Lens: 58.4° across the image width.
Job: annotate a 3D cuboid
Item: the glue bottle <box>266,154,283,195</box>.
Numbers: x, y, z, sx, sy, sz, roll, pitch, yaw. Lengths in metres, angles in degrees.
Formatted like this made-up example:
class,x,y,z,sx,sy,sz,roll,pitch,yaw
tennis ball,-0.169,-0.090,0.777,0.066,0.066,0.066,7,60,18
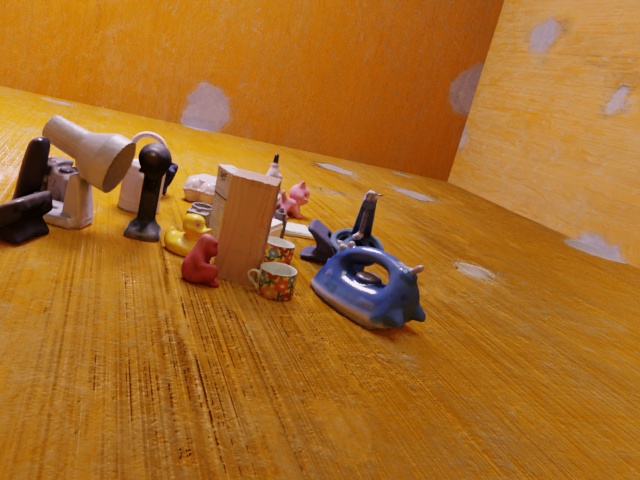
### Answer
class,x,y,z,sx,sy,sz,roll,pitch,yaw
glue bottle,-0.149,-0.180,1.758,0.078,0.173,0.037,10,15,-18

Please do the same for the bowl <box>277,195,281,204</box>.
class,x,y,z,sx,sy,sz,roll,pitch,yaw
bowl,-0.201,-0.114,1.658,0.167,0.075,0.167,14,15,-3

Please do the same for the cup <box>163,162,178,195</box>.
class,x,y,z,sx,sy,sz,roll,pitch,yaw
cup,-0.439,-0.169,1.589,0.092,0.095,0.117,0,21,-44

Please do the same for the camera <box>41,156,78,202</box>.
class,x,y,z,sx,sy,sz,roll,pitch,yaw
camera,-0.580,-0.138,1.323,0.143,0.101,0.137,19,15,14

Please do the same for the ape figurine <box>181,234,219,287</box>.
class,x,y,z,sx,sy,sz,roll,pitch,yaw
ape figurine,-0.215,0.034,1.066,0.076,0.092,0.077,13,15,-7

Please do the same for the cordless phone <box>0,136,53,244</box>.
class,x,y,z,sx,sy,sz,roll,pitch,yaw
cordless phone,-0.547,-0.097,1.038,0.094,0.185,0.147,14,15,-2

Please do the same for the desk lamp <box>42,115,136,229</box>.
class,x,y,z,sx,sy,sz,roll,pitch,yaw
desk lamp,-0.496,-0.135,1.173,0.203,0.213,0.118,15,15,1

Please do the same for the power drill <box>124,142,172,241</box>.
class,x,y,z,sx,sy,sz,roll,pitch,yaw
power drill,-0.361,-0.110,1.222,0.076,0.208,0.229,11,15,-15

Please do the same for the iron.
class,x,y,z,sx,sy,sz,roll,pitch,yaw
iron,0.089,0.074,1.120,0.257,0.141,0.119,26,18,36

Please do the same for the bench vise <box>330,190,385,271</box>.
class,x,y,z,sx,sy,sz,roll,pitch,yaw
bench vise,0.081,-0.017,1.291,0.122,0.220,0.207,11,15,-13

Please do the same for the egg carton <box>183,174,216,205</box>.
class,x,y,z,sx,sy,sz,roll,pitch,yaw
egg carton,-0.328,-0.147,1.666,0.107,0.069,0.150,17,15,9

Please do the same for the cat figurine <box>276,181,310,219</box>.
class,x,y,z,sx,sy,sz,roll,pitch,yaw
cat figurine,-0.079,-0.128,1.745,0.067,0.118,0.128,25,18,34

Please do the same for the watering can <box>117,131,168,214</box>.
class,x,y,z,sx,sy,sz,roll,pitch,yaw
watering can,-0.423,-0.165,1.393,0.101,0.194,0.172,1,20,-42

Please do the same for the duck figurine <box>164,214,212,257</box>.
class,x,y,z,sx,sy,sz,roll,pitch,yaw
duck figurine,-0.272,-0.014,1.199,0.104,0.086,0.078,18,15,13

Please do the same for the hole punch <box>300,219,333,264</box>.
class,x,y,z,sx,sy,sz,roll,pitch,yaw
hole punch,0.013,0.005,1.398,0.101,0.091,0.109,16,15,5
